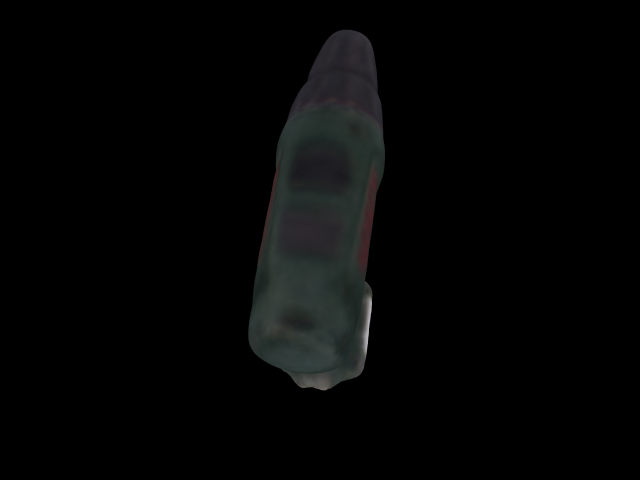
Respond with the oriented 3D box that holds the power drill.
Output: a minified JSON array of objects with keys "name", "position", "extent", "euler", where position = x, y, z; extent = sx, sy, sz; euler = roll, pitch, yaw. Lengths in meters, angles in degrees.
[{"name":"power drill","position":[0.004,0.001,0.400],"extent":[0.075,0.208,0.229],"euler":[5,51,5]}]
